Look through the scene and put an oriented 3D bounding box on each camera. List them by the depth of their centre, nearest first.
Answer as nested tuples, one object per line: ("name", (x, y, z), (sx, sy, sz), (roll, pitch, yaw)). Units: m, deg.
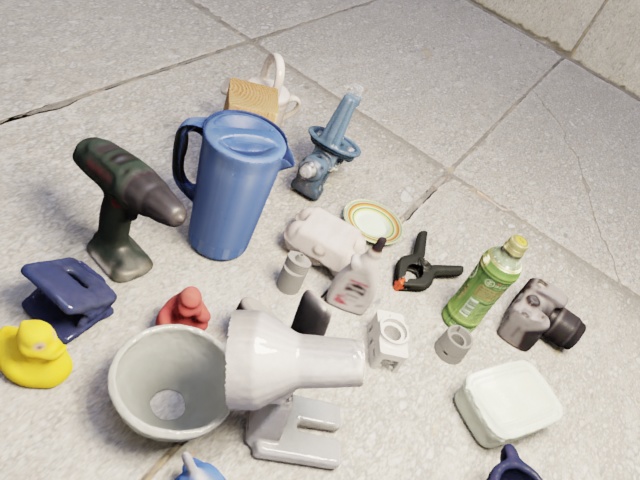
("camera", (0.433, 0.149, 1.092), (0.136, 0.101, 0.143), (36, 43, 13))

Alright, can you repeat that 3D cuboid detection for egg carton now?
("egg carton", (0.010, 0.004, 1.062), (0.150, 0.069, 0.107), (29, 41, 5))

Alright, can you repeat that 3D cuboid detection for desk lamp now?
("desk lamp", (-0.038, 0.189, 0.739), (0.203, 0.213, 0.118), (14, 42, -12))

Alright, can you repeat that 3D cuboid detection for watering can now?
("watering can", (-0.122, -0.306, 1.224), (0.173, 0.194, 0.100), (-19, 57, -38))

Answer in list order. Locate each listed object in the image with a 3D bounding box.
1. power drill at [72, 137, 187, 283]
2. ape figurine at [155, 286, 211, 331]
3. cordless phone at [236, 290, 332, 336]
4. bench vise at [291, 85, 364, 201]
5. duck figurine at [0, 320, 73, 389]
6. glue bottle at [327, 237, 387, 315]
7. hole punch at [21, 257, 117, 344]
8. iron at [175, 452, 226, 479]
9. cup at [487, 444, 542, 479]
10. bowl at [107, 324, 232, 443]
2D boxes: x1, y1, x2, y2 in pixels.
("power drill", (-0.288, -0.039, 0.857), (0.229, 0.208, 0.076), (42, 44, 19))
("ape figurine", (-0.197, 0.104, 0.842), (0.078, 0.092, 0.076), (12, 43, -14))
("cordless phone", (-0.050, 0.114, 0.833), (0.147, 0.185, 0.094), (40, 44, 17))
("bench vise", (0.032, -0.195, 1.165), (0.121, 0.219, 0.207), (18, 42, -7))
("duck figurine", (-0.368, 0.134, 0.733), (0.104, 0.086, 0.077), (28, 41, 4))
("glue bottle", (0.072, 0.055, 0.961), (0.078, 0.173, 0.037), (18, 42, -7))
("hole punch", (-0.351, 0.070, 0.804), (0.108, 0.091, 0.101), (37, 43, 13))
("iron", (-0.079, 0.339, 0.618), (0.258, 0.141, 0.119), (38, 43, 14))
("cup", (0.255, 0.356, 0.798), (0.092, 0.095, 0.117), (14, 42, -12))
("bowl", (-0.195, 0.199, 0.758), (0.168, 0.074, 0.167), (14, 43, -13))
